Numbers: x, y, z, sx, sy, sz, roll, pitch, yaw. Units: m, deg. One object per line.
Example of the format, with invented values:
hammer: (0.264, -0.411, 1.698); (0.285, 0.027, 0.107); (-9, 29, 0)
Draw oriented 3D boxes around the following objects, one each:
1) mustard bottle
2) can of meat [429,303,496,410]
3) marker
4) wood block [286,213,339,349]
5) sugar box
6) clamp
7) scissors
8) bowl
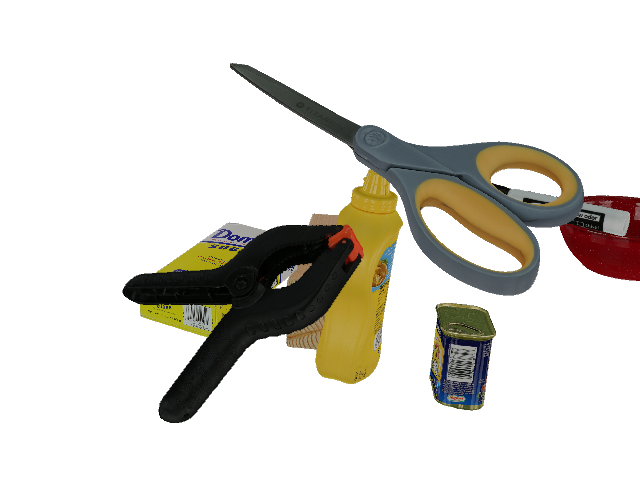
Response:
mustard bottle: (0.038, 0.028, 0.974); (0.058, 0.192, 0.096); (14, 21, 13)
can of meat: (0.148, 0.122, 1.131); (0.057, 0.084, 0.102); (6, 14, 0)
marker: (0.176, -0.026, 0.821); (0.121, 0.020, 0.020); (15, 7, 27)
wood block: (0.019, 0.047, 1.298); (0.091, 0.090, 0.206); (4, 23, 6)
sugar box: (-0.103, 0.037, 1.128); (0.093, 0.048, 0.176); (14, 31, 22)
clamp: (-0.049, 0.048, 0.709); (0.171, 0.120, 0.039); (-23, -32, 11)
scissors: (0.047, -0.050, 0.529); (0.096, 0.016, 0.202); (-26, 54, -22)
bowl: (0.311, 0.000, 1.070); (0.162, 0.055, 0.162); (1, 17, -1)
